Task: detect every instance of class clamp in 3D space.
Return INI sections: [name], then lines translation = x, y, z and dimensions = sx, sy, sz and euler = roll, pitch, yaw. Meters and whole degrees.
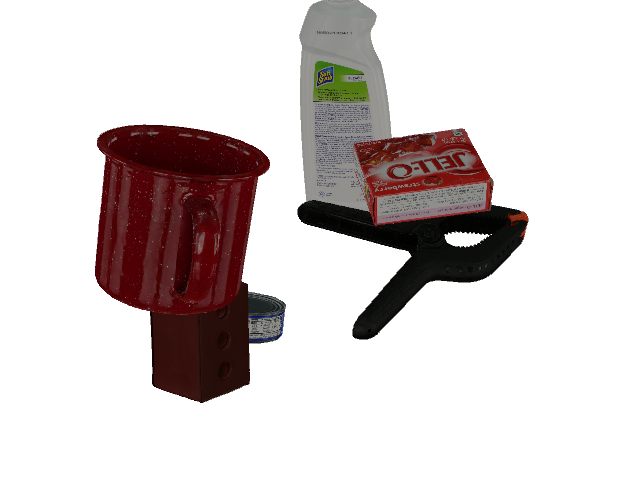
[clamp]
translation = 0.096, 0.014, 0.975
dimensions = 0.209, 0.164, 0.036
euler = -7, -42, -10

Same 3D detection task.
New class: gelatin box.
[gelatin box]
translation = 0.074, -0.048, 0.783
dimensions = 0.089, 0.030, 0.073
euler = -8, 37, -5

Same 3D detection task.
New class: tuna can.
[tuna can]
translation = -0.080, 0.080, 1.121
dimensions = 0.086, 0.034, 0.086
euler = 6, 12, -1

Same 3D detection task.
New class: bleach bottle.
[bleach bottle]
translation = 0.030, -0.147, 1.098
dimensions = 0.102, 0.251, 0.068
euler = -1, 31, 0

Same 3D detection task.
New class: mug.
[mug]
translation = -0.075, -0.007, 0.574
dimensions = 0.093, 0.081, 0.117
euler = 1, 22, -24

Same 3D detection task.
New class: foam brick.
[foam brick]
translation = -0.086, 0.067, 0.762
dimensions = 0.051, 0.078, 0.052
euler = 10, 17, 39
